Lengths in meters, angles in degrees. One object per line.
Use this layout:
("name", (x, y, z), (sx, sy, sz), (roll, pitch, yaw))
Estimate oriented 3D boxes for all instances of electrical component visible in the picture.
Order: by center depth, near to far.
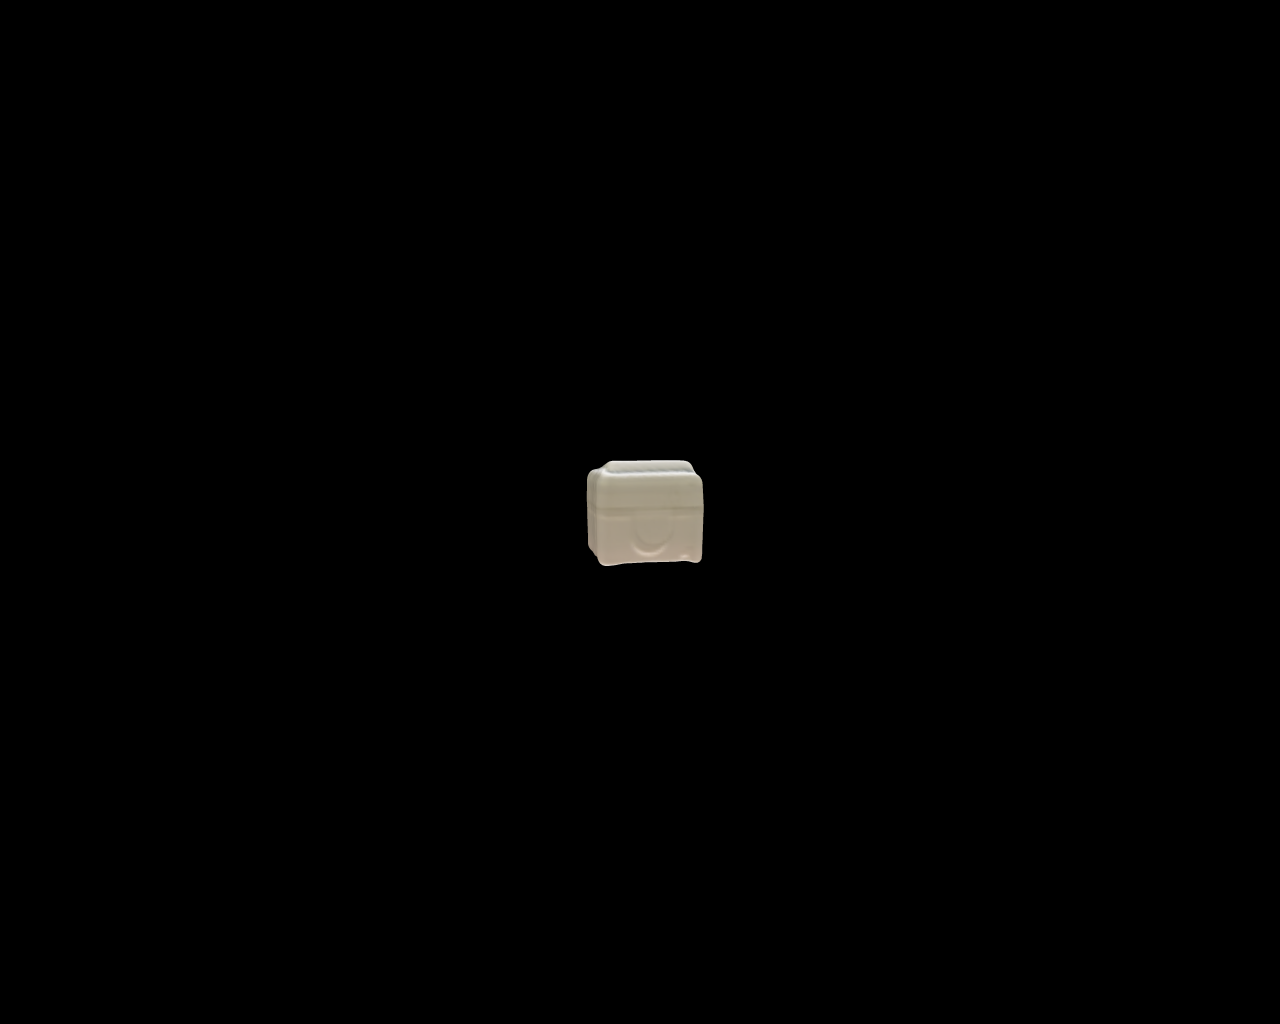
("electrical component", (0.001, -0.003, 0.650), (0.062, 0.061, 0.096), (-1, 5, -7))
